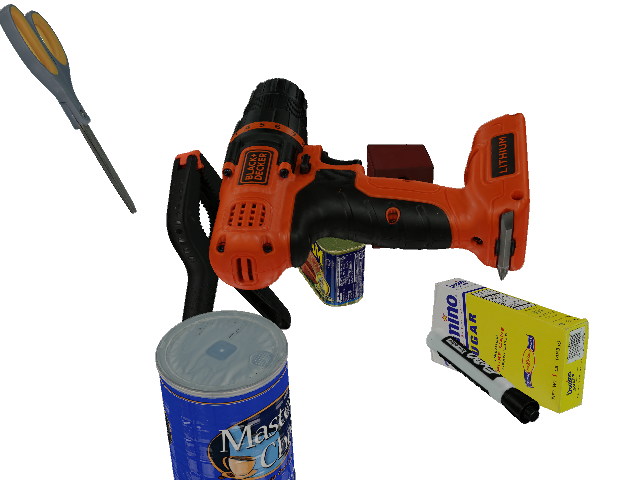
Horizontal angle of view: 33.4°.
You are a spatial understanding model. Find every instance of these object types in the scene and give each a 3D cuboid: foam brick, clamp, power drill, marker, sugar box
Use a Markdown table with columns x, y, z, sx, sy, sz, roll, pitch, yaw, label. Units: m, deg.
| x | y | z | sx | sy | sz | roll | pitch | yaw | label |
| --- | --- | --- | --- | --- | --- | --- | --- | --- | --- |
| 0.068 | -0.040 | 0.934 | 0.053 | 0.078 | 0.051 | -3 | 27 | -3 | foam brick |
| -0.097 | 0.016 | 1.043 | 0.036 | 0.210 | 0.164 | -10 | 1 | 35 | clamp |
| 0.032 | -0.041 | 0.659 | 0.188 | 0.057 | 0.184 | 0 | 43 | 7 | power drill |
| 0.120 | 0.100 | 0.794 | 0.020 | 0.020 | 0.121 | 0 | 23 | -32 | marker |
| 0.193 | 0.106 | 1.114 | 0.048 | 0.093 | 0.177 | -12 | 20 | -42 | sugar box |

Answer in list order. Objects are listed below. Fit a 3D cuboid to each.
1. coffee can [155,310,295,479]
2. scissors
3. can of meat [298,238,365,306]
| x | y | z | sx | sy | sz | roll | pitch | yaw | label |
| --- | --- | --- | --- | --- | --- | --- | --- | --- | --- |
| -0.074 | 0.142 | 0.859 | 0.103 | 0.140 | 0.103 | -2 | 32 | 1 | coffee can |
| -0.215 | -0.122 | 0.939 | 0.016 | 0.201 | 0.096 | -27 | 26 | 10 | scissors |
| 0.012 | 0.014 | 1.213 | 0.057 | 0.084 | 0.102 | -14 | 39 | -19 | can of meat |
